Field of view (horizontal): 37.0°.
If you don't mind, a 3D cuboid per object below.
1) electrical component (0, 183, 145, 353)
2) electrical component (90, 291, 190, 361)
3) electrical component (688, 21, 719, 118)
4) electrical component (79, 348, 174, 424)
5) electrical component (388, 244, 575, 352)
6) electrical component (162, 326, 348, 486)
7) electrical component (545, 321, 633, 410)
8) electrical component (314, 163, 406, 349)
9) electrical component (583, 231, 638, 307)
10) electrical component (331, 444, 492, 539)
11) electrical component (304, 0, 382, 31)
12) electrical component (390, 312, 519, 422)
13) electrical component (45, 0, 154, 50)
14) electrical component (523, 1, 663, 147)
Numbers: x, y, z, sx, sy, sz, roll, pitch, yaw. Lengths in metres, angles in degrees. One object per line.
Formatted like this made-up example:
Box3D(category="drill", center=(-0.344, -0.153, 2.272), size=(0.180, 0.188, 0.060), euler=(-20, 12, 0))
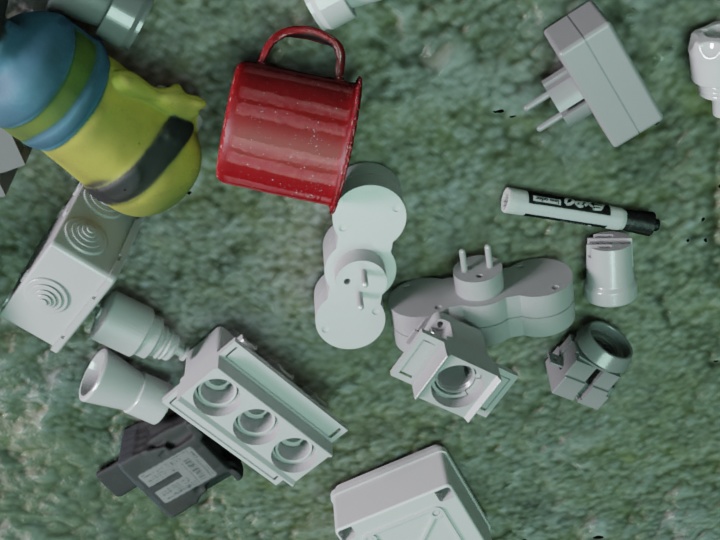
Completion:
Box3D(category="electrical component", center=(-0.196, -0.007, 0.737), size=(0.048, 0.099, 0.100), euler=(33, 125, -18))
Box3D(category="electrical component", center=(-0.165, 0.047, 0.807), size=(0.078, 0.040, 0.040), euler=(29, 115, -22))
Box3D(category="electrical component", center=(0.247, -0.134, 0.731), size=(0.043, 0.043, 0.062), euler=(-14, 123, 4))
Box3D(category="electrical component", center=(-0.179, 0.093, 0.835), size=(0.065, 0.044, 0.044), euler=(29, 115, -26))
Box3D(category="electrical component", center=(0.089, 0.014, 0.802), size=(0.138, 0.052, 0.073), euler=(-10, 122, 2))
Box3D(category="electrical component", center=(-0.080, 0.104, 0.836), size=(0.079, 0.063, 0.121), euler=(-39, 117, 18))
Box3D(category="electrical component", center=(0.183, 0.073, 0.852), size=(0.066, 0.048, 0.055), euler=(21, 125, -17))
Box3D(category="electrical component", center=(0.000, 0.000, 0.773), size=(0.052, 0.073, 0.138), euler=(6, 121, -8))
Box3D(category="electrical component", center=(0.188, -0.001, 0.810), size=(0.040, 0.040, 0.046), euler=(-8, 116, 0))
Box3D(category="electrical component", center=(0.046, 0.219, 0.922), size=(0.109, 0.056, 0.108), euler=(-24, 120, 10))
Box3D(category="electrical component", center=(-0.008, -0.182, 0.678), size=(0.055, 0.045, 0.045), euler=(-26, 120, 11))
Box3D(category="electrical component", center=(0.065, 0.066, 0.762), size=(0.081, 0.063, 0.042), euler=(26, 117, -18))
Box3D(category="electrical component", center=(-0.162, -0.169, 0.673), size=(0.055, 0.045, 0.045), euler=(27, 116, -20))
Box3D(category="electrical component", center=(0.148, -0.122, 0.727), size=(0.076, 0.047, 0.083), euler=(-32, 119, 14))
